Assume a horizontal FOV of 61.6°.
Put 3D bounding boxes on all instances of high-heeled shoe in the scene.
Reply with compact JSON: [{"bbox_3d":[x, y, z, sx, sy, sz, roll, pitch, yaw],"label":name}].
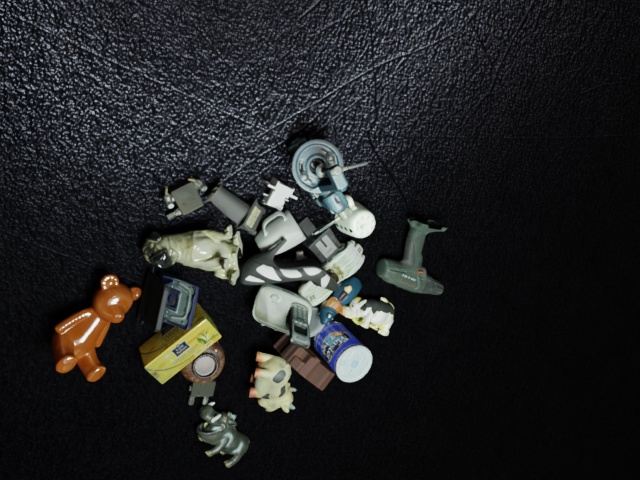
[{"bbox_3d":[-0.067,0.097,1.260,0.145,0.086,0.248,-48,121,2],"label":"high-heeled shoe"}]

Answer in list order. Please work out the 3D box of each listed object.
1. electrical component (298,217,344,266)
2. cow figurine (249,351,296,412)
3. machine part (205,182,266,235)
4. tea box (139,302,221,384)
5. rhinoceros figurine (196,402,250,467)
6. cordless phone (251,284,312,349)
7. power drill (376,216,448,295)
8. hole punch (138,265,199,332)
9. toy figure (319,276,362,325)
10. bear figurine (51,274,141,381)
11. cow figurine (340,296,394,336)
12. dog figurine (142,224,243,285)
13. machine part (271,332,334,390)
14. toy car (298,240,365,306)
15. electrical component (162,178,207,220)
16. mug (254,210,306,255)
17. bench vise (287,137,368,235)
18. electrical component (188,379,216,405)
[{"bbox_3d":[-0.003,-0.004,1.327,0.075,0.048,0.119,-40,122,-9],"label":"electrical component"},{"bbox_3d":[-0.116,0.368,1.369,0.127,0.085,0.194,9,131,-6],"label":"cow figurine"},{"bbox_3d":[-0.188,-0.075,1.205,0.138,0.039,0.084,33,69,-27],"label":"machine part"},{"bbox_3d":[-0.320,0.232,1.227,0.169,0.098,0.068,-40,122,-10],"label":"tea box"},{"bbox_3d":[-0.250,0.493,1.371,0.112,0.073,0.190,-38,121,-8],"label":"rhinoceros figurine"},{"bbox_3d":[-0.090,0.190,1.261,0.146,0.184,0.088,24,106,-14],"label":"cordless phone"},{"bbox_3d":[0.273,0.044,1.468,0.232,0.086,0.207,11,111,-26],"label":"power drill"},{"bbox_3d":[-0.333,0.133,1.177,0.092,0.116,0.142,3,105,-41],"label":"hole punch"},{"bbox_3d":[0.046,0.157,1.386,0.154,0.058,0.064,-43,140,-27],"label":"toy figure"},{"bbox_3d":[-0.460,0.178,1.127,0.196,0.132,0.120,-41,144,-2],"label":"bear figurine"},{"bbox_3d":[0.131,0.189,1.450,0.167,0.068,0.098,27,89,-34],"label":"cow figurine"},{"bbox_3d":[-0.278,0.032,1.195,0.191,0.121,0.172,0,151,8],"label":"dog figurine"},{"bbox_3d":[-0.041,0.297,1.348,0.056,0.180,0.179,-48,121,-7],"label":"machine part"},{"bbox_3d":[0.031,0.083,1.369,0.202,0.056,0.073,-41,121,-7],"label":"toy car"},{"bbox_3d":[-0.291,-0.093,1.154,0.102,0.045,0.078,-24,116,-16],"label":"electrical component"},{"bbox_3d":[-0.100,-0.014,1.250,0.107,0.081,0.109,-35,145,0],"label":"mug"},{"bbox_3d":[0.015,-0.130,1.189,0.129,0.241,0.223,-26,102,-12],"label":"bench vise"},{"bbox_3d":[-0.294,0.365,1.333,0.063,0.021,0.094,8,105,-28],"label":"electrical component"}]
